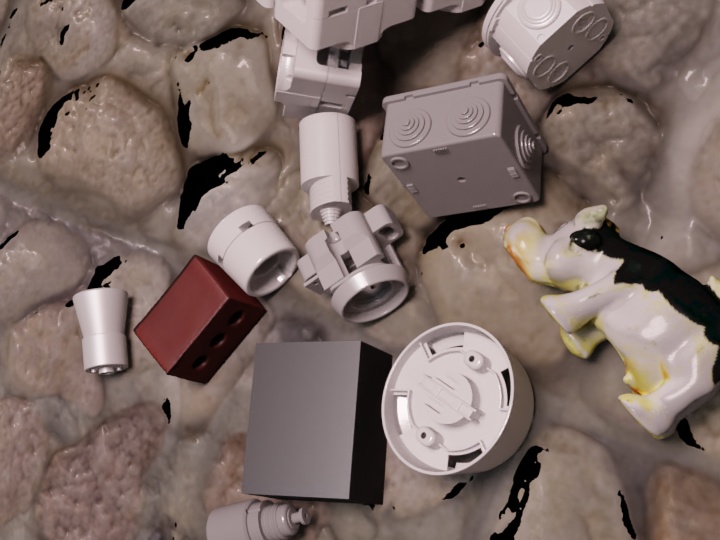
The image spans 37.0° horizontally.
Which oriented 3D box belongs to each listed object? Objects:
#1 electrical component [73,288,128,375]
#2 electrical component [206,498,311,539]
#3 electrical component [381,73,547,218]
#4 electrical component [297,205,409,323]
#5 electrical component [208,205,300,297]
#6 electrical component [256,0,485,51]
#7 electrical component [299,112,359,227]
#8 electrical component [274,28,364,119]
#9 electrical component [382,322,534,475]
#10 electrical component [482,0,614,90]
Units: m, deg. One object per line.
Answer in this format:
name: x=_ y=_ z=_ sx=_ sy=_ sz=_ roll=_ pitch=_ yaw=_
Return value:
electrical component: x=-0.206 y=0.051 z=0.866 sx=0.044 sy=0.044 sz=0.065 roll=-15 pitch=73 yaw=24
electrical component: x=-0.071 y=0.180 z=0.754 sx=0.078 sy=0.040 sz=0.040 roll=-19 pitch=67 yaw=23
electrical component: x=0.070 y=-0.080 z=0.722 sx=0.100 sy=0.099 sz=0.048 roll=-8 pitch=59 yaw=26
electrical component: x=0.000 y=0.000 z=0.760 sx=0.078 sy=0.058 sz=0.057 roll=-34 pitch=59 yaw=15
electrical component: x=-0.079 y=-0.013 z=0.808 sx=0.055 sy=0.055 sz=0.047 roll=-47 pitch=63 yaw=9
electrical component: x=0.014 y=-0.223 z=0.758 sx=0.186 sy=0.060 sz=0.105 roll=-25 pitch=55 yaw=-29
electrical component: x=-0.023 y=-0.071 z=0.800 sx=0.043 sy=0.043 sz=0.081 roll=-11 pitch=71 yaw=25
electrical component: x=-0.031 y=-0.146 z=0.791 sx=0.056 sy=0.089 sz=0.050 roll=8 pitch=77 yaw=-7
electrical component: x=0.062 y=0.085 z=0.696 sx=0.099 sy=0.064 sz=0.099 roll=-8 pitch=72 yaw=26
electrical component: x=0.127 y=-0.166 z=0.727 sx=0.080 sy=0.080 sz=0.051 roll=-42 pitch=66 yaw=12
